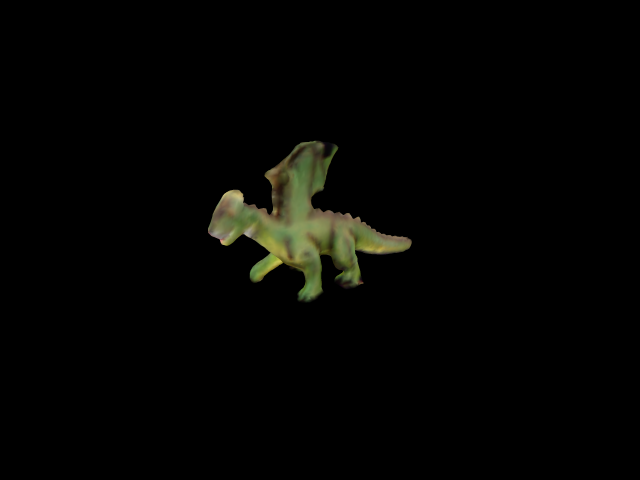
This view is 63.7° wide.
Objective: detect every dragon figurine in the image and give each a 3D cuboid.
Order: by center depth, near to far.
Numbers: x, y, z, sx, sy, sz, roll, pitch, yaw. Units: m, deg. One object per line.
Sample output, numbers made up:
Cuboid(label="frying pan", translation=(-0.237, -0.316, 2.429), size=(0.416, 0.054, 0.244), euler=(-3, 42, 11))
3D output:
Cuboid(label="dragon figurine", translation=(0.003, -0.043, 0.850), size=(0.413, 0.238, 0.123), euler=(-17, 28, -33))
